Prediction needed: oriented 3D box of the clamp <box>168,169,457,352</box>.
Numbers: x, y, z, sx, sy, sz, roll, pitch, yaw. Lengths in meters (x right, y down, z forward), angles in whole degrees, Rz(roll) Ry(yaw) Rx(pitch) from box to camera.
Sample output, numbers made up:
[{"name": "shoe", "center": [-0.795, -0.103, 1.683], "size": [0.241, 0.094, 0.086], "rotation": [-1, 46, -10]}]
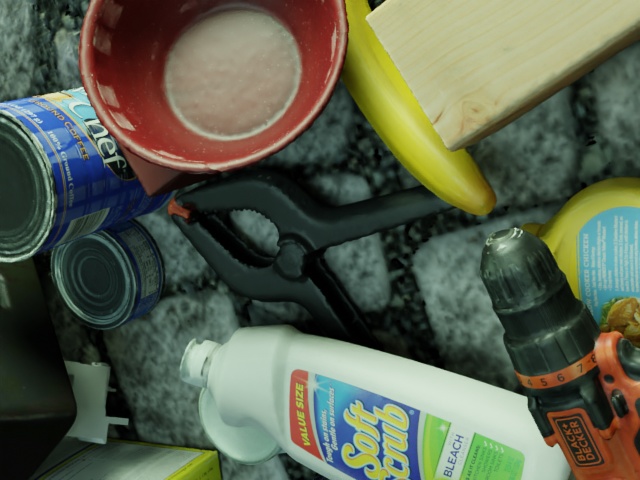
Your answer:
[{"name": "clamp", "center": [-0.005, 0.001, 0.713], "size": [0.210, 0.036, 0.165], "rotation": [28, 116, 17]}]

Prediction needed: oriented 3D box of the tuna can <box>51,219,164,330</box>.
[{"name": "tuna can", "center": [-0.163, 0.024, 0.812], "size": [0.086, 0.033, 0.086], "rotation": [9, 109, 28]}]

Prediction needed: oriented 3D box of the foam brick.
[{"name": "foam brick", "center": [-0.088, -0.069, 0.717], "size": [0.051, 0.078, 0.053], "rotation": [-33, 85, 33]}]

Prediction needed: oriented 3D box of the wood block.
[{"name": "wood block", "center": [0.140, -0.142, 0.557], "size": [0.206, 0.090, 0.091], "rotation": [-34, 86, 33]}]

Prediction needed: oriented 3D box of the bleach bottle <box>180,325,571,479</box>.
[{"name": "bleach bottle", "center": [0.030, 0.120, 0.680], "size": [0.251, 0.068, 0.103], "rotation": [16, 108, 12]}]

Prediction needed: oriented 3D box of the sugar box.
[{"name": "sugar box", "center": [-0.174, 0.192, 0.833], "size": [0.176, 0.093, 0.048], "rotation": [-2, 103, 31]}]

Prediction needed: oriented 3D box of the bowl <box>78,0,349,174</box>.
[{"name": "bowl", "center": [-0.059, -0.111, 0.643], "size": [0.162, 0.055, 0.162], "rotation": [-2, 78, 9]}]

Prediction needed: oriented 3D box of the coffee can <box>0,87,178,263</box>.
[{"name": "coffee can", "center": [-0.174, -0.051, 0.734], "size": [0.103, 0.140, 0.103], "rotation": [9, 109, 27]}]

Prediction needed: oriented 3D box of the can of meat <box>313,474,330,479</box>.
[{"name": "can of meat", "center": [0.032, 0.196, 0.721], "size": [0.058, 0.083, 0.102], "rotation": [-38, 85, 32]}]

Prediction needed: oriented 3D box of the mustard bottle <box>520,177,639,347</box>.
[{"name": "mustard bottle", "center": [0.186, 0.013, 0.594], "size": [0.192, 0.058, 0.096], "rotation": [2, 113, 29]}]

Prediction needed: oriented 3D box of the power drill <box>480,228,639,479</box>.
[{"name": "power drill", "center": [0.189, 0.059, 0.547], "size": [0.188, 0.057, 0.184], "rotation": [-16, 110, 40]}]

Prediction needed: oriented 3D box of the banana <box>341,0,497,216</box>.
[{"name": "banana", "center": [0.041, -0.095, 0.645], "size": [0.037, 0.070, 0.198], "rotation": [-29, 87, -10]}]
